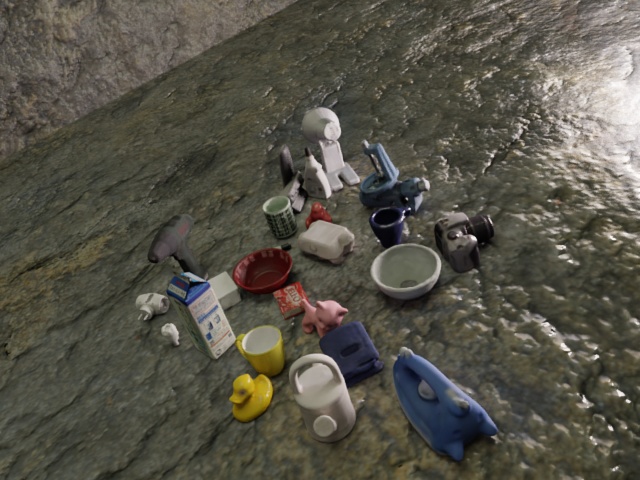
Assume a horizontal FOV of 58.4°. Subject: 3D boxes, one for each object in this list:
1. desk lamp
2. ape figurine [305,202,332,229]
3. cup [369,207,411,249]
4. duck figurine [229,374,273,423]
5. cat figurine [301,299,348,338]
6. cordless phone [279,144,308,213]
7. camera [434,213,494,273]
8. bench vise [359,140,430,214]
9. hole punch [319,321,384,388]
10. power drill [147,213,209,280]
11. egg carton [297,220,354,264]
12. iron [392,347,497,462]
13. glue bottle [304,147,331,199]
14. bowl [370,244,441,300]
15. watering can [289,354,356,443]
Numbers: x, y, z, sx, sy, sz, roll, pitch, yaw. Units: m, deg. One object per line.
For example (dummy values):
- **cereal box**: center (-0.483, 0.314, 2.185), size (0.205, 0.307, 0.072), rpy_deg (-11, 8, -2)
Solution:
- **desk lamp**: center (0.033, -0.297, 1.804), size (0.118, 0.214, 0.202), rpy_deg (-22, 37, -8)
- **ape figurine**: center (-0.005, -0.065, 1.623), size (0.077, 0.092, 0.076), rpy_deg (4, 41, 25)
- **cup**: center (0.191, -0.032, 1.504), size (0.118, 0.095, 0.091), rpy_deg (-27, 38, -14)
- **duck figurine**: center (-0.149, 0.315, 1.195), size (0.077, 0.086, 0.105), rpy_deg (15, 47, 35)
- **cat figurine**: center (0.006, 0.170, 1.296), size (0.127, 0.118, 0.067), rpy_deg (21, 51, 39)
- **cordless phone**: center (-0.108, -0.183, 1.734), size (0.094, 0.185, 0.147), rpy_deg (-5, 38, 15)
- **camera**: center (0.361, -0.013, 1.411), size (0.137, 0.101, 0.143), rpy_deg (-18, 37, -2)
- **bench vise**: center (0.198, -0.185, 1.594), size (0.207, 0.220, 0.121), rpy_deg (-5, 38, 15)
- **hole punch**: center (0.066, 0.240, 1.207), size (0.109, 0.091, 0.100), rpy_deg (-25, 38, -11)
- **power drill**: center (-0.373, 0.045, 1.522), size (0.075, 0.209, 0.229), rpy_deg (-8, 38, 11)
- **egg carton**: center (0.014, 0.006, 1.544), size (0.149, 0.069, 0.107), rpy_deg (17, 48, 36)
- **iron**: center (0.203, 0.275, 1.068), size (0.119, 0.142, 0.257), rpy_deg (-29, 39, -17)
- **glue bottle**: center (-0.019, -0.206, 1.741), size (0.077, 0.173, 0.037), rpy_deg (12, 45, 32)
- **bowl**: center (0.207, 0.088, 1.362), size (0.167, 0.075, 0.167), rpy_deg (-10, 37, 8)
- **watering can**: center (0.004, 0.291, 1.078), size (0.101, 0.194, 0.172), rpy_deg (-28, 38, -14)
